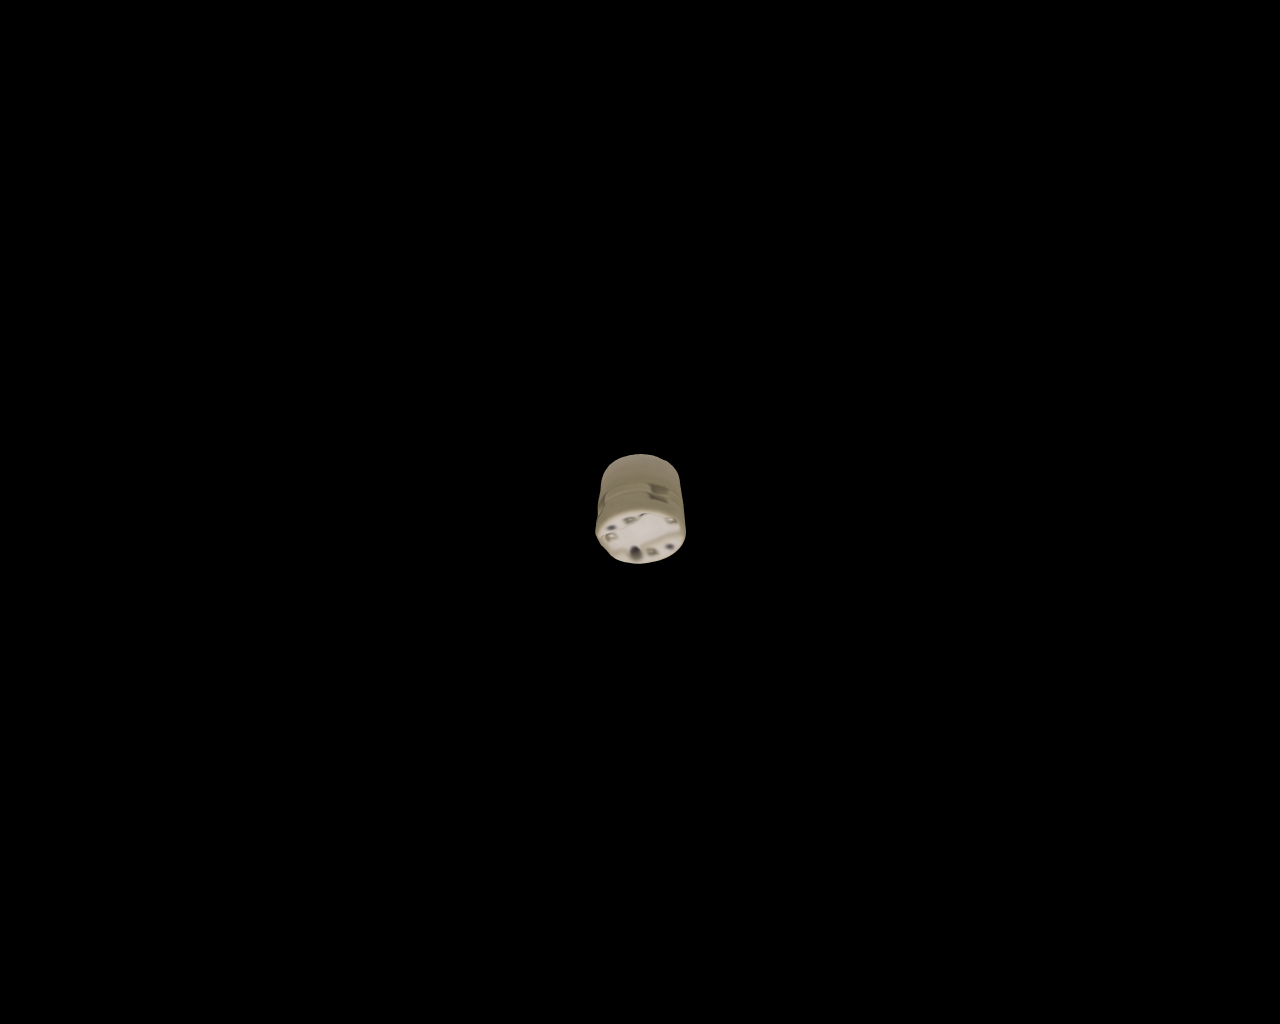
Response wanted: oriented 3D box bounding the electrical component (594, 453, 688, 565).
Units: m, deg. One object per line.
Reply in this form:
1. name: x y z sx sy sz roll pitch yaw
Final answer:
1. electrical component: 0.001 -0.003 0.650 0.055 0.047 0.055 0 -39 0
